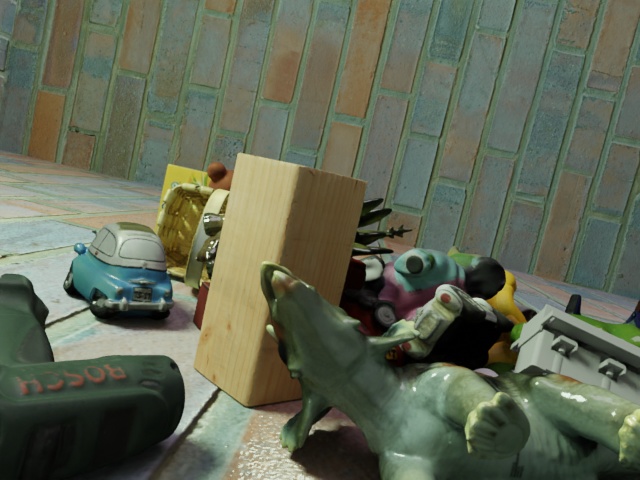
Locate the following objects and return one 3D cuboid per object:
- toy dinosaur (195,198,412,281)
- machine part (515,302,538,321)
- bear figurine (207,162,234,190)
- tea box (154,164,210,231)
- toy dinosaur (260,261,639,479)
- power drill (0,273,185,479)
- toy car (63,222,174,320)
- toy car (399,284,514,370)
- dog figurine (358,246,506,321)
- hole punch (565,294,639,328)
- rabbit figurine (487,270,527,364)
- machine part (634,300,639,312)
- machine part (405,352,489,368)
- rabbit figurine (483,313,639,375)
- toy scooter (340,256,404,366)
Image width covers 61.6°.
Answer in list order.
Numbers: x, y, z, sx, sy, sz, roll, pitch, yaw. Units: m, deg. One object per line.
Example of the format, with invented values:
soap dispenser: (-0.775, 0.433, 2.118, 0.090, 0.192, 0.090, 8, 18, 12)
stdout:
toy dinosaur: (-0.002, -0.002, 0.740, 0.199, 0.105, 0.471, -7, 1, 26)
machine part: (0.299, 0.132, 0.953, 0.079, 0.079, 0.243, 10, 7, -28)
bear figurine: (-0.192, -0.047, 1.005, 0.120, 0.195, 0.132, 5, 8, -37)
tea box: (-0.273, -0.061, 1.093, 0.098, 0.169, 0.068, 11, 5, -5)
toy dinosaur: (0.131, 0.136, 0.389, 0.405, 0.131, 0.192, 18, 5, -12)
power drill: (-0.214, 0.077, 0.321, 0.232, 0.086, 0.208, 10, 3, -45)
toy car: (-0.232, 0.030, 0.636, 0.109, 0.102, 0.162, 8, 6, -36)
toy car: (0.136, 0.089, 0.532, 0.056, 0.073, 0.201, 42, 11, 32)
dog figurine: (0.131, 0.063, 0.698, 0.192, 0.108, 0.219, -14, -4, 33)
hole punch: (0.359, 0.142, 0.692, 0.092, 0.115, 0.142, 10, 17, 26)
rabbit figurine: (0.284, 0.130, 0.794, 0.173, 0.121, 0.162, 35, 16, 20)
machine part: (0.435, 0.146, 0.691, 0.056, 0.179, 0.179, 16, 6, 19)
machine part: (0.140, 0.139, 0.676, 0.139, 0.039, 0.084, 1, -7, 17)
rabbit figurine: (0.259, 0.142, 0.544, 0.159, 0.121, 0.170, 28, 25, 3)
toy scooter: (0.030, 0.080, 0.562, 0.075, 0.135, 0.184, 10, 7, -28)
